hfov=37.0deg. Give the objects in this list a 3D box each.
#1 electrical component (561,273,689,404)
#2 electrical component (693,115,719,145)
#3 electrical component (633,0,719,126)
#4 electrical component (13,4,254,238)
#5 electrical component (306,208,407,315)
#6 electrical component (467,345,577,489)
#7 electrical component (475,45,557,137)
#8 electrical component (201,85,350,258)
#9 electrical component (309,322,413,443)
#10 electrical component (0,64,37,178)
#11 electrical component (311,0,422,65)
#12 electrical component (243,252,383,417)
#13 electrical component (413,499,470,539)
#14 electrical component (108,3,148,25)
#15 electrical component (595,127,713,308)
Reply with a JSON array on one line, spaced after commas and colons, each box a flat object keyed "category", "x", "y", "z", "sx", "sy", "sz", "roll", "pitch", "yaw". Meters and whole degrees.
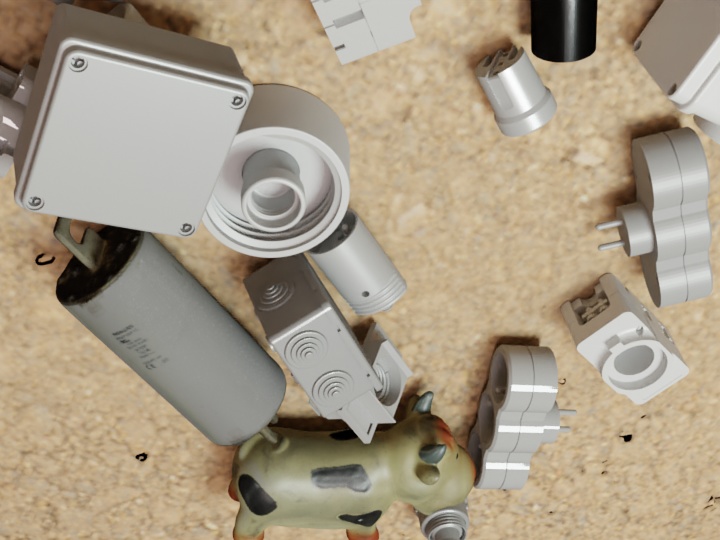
[{"category": "electrical component", "x": 0.203, "y": 0.056, "z": 0.819, "sx": 0.050, "sy": 0.055, "sz": 0.089, "roll": -38, "pitch": 122, "yaw": 20}, {"category": "electrical component", "x": 0.285, "y": -0.079, "z": 0.732, "sx": 0.138, "sy": 0.052, "sz": 0.073, "roll": 16, "pitch": 123, "yaw": -19}, {"category": "electrical component", "x": 0.229, "y": -0.152, "z": 0.654, "sx": 0.057, "sy": 0.078, "sz": 0.113, "roll": 19, "pitch": 122, "yaw": -24}, {"category": "electrical component", "x": -0.132, "y": -0.082, "z": 0.614, "sx": 0.109, "sy": 0.056, "sz": 0.108, "roll": 10, "pitch": 124, "yaw": -28}, {"category": "electrical component", "x": 0.000, "y": 0.000, "z": 0.757, "sx": 0.043, "sy": 0.043, "sz": 0.081, "roll": -28, "pitch": 125, "yaw": 13}, {"category": "electrical component", "x": 0.136, "y": 0.120, "z": 0.860, "sx": 0.074, "sy": 0.052, "sz": 0.138, "roll": 3, "pitch": 126, "yaw": -11}, {"category": "electrical component", "x": 0.099, "y": -0.115, "z": 0.688, "sx": 0.040, "sy": 0.040, "sz": 0.046, "roll": -27, "pitch": 120, "yaw": 12}, {"category": "electrical component", "x": -0.057, "y": -0.058, "z": 0.695, "sx": 0.108, "sy": 0.060, "sz": 0.108, "roll": -4, "pitch": 127, "yaw": -5}, {"category": "electrical component", "x": -0.002, "y": 0.084, "z": 0.802, "sx": 0.064, "sy": 0.081, "sz": 0.042, "roll": -9, "pitch": 133, "yaw": 36}, {"category": "electrical component", "x": -0.229, "y": -0.095, "z": 0.645, "sx": 0.057, "sy": 0.058, "sz": 0.078, "roll": 26, "pitch": 119, "yaw": -28}, {"category": "electrical component", "x": 0.000, "y": -0.166, "z": 0.607, "sx": 0.056, "sy": 0.050, "sz": 0.089, "roll": -19, "pitch": 157, "yaw": 7}, {"category": "electrical component", "x": -0.035, "y": 0.043, "z": 0.751, "sx": 0.048, "sy": 0.099, "sz": 0.099, "roll": -32, "pitch": 125, "yaw": 0}, {"category": "electrical component", "x": 0.073, "y": 0.218, "z": 0.918, "sx": 0.048, "sy": 0.062, "sz": 0.048, "roll": -4, "pitch": 127, "yaw": -5}, {"category": "electrical component", "x": -0.128, "y": -0.124, "z": 0.649, "sx": 0.044, "sy": 0.044, "sz": 0.065, "roll": -39, "pitch": 127, "yaw": 20}, {"category": "electrical component", "x": 0.203, "y": -0.031, "z": 0.757, "sx": 0.074, "sy": 0.052, "sz": 0.138, "roll": -13, "pitch": 127, "yaw": 4}]
